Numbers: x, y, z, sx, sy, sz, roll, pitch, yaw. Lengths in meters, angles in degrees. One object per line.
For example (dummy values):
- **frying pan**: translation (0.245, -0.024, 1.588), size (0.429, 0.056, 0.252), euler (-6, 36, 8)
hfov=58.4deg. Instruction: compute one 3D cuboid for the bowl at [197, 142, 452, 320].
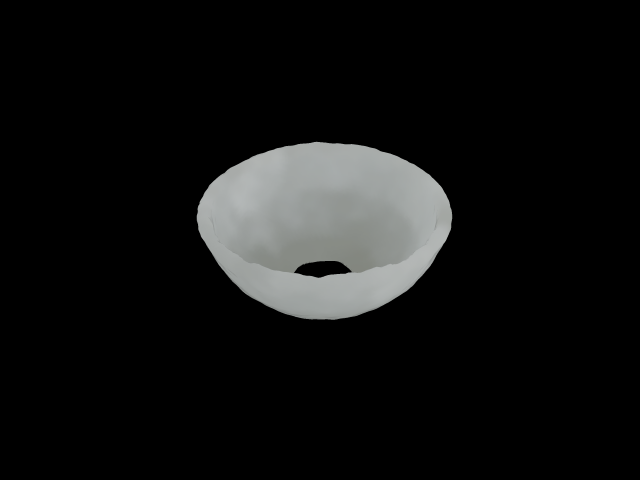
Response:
- **bowl**: translation (0.004, 0.001, 0.400), size (0.167, 0.075, 0.167), euler (0, 38, 0)
